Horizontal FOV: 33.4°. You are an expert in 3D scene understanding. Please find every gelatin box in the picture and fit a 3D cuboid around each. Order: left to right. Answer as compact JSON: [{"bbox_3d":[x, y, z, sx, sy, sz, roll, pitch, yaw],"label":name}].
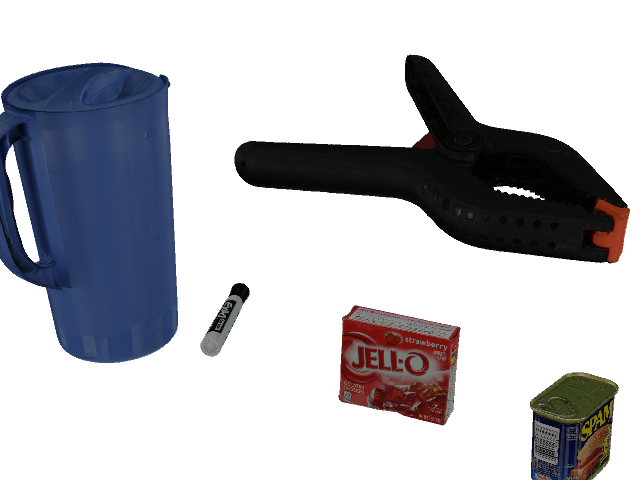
[{"bbox_3d":[0.059,0.096,0.820,0.089,0.073,0.030,11,23,20],"label":"gelatin box"}]

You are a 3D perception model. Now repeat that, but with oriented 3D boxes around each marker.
[{"bbox_3d":[-0.089,0.073,1.018,0.020,0.020,0.121,0,24,11],"label":"marker"}]

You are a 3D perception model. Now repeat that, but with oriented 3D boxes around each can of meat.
[{"bbox_3d":[0.247,0.188,1.044,0.058,0.084,0.101,14,23,37],"label":"can of meat"}]

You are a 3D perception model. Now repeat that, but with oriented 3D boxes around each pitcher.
[{"bbox_3d":[-0.192,-0.018,0.902,0.149,0.243,0.145,-4,25,-5],"label":"pitcher"}]

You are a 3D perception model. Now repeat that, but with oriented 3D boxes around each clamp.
[{"bbox_3d":[0.067,-0.038,0.588,0.164,0.036,0.210,-28,44,-30],"label":"clamp"}]

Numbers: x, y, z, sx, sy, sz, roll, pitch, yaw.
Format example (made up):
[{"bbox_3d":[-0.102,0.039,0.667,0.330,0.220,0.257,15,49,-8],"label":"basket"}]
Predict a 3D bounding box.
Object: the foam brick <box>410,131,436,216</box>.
[{"bbox_3d":[0.124,-0.062,1.026,0.053,0.078,0.051,-44,37,-22],"label":"foam brick"}]
